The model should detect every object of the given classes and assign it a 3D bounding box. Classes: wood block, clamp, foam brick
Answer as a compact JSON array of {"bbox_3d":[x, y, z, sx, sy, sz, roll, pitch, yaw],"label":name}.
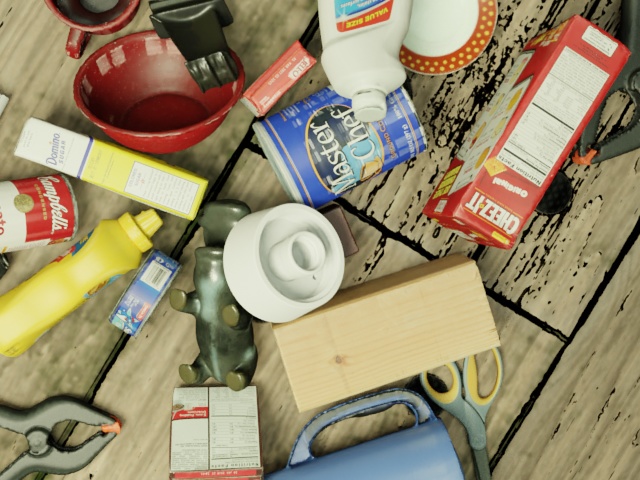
[{"bbox_3d":[0.061,0.089,1.061,0.206,0.090,0.091,-18,96,-4],"label":"wood block"},{"bbox_3d":[0.322,-0.170,1.093,0.164,0.036,0.210,43,90,-6],"label":"clamp"},{"bbox_3d":[-0.007,0.001,1.067,0.078,0.053,0.051,-23,95,-4],"label":"foam brick"},{"bbox_3d":[-0.287,0.190,1.061,0.171,0.039,0.120,-18,100,-10],"label":"clamp"}]

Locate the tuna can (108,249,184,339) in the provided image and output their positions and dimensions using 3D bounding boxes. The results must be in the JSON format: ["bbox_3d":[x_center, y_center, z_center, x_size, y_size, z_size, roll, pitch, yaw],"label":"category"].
[{"bbox_3d":[-0.170,0.052,1.039,0.033,0.086,0.086,33,90,-5],"label":"tuna can"}]

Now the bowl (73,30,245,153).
[{"bbox_3d":[-0.150,-0.133,1.019,0.162,0.162,0.055,-6,137,-5],"label":"bowl"}]

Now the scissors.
[{"bbox_3d":[0.145,0.199,1.113,0.096,0.016,0.202,6,93,-4],"label":"scissors"}]

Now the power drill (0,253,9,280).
[{"bbox_3d":[-0.416,-0.010,1.027,0.184,0.057,0.187,-23,95,-6],"label":"power drill"}]

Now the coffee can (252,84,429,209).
[{"bbox_3d":[0.019,-0.099,1.037,0.140,0.103,0.103,-28,96,-3],"label":"coffee can"}]

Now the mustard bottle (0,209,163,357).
[{"bbox_3d":[-0.233,0.034,1.026,0.191,0.096,0.058,-36,95,-2],"label":"mustard bottle"}]

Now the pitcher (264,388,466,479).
[{"bbox_3d":[0.024,0.258,1.056,0.243,0.149,0.145,-14,127,-1],"label":"pitcher"}]

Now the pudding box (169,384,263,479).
[{"bbox_3d":[-0.102,0.193,1.043,0.090,0.113,0.039,0,130,-6],"label":"pudding box"}]

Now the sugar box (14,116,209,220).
[{"bbox_3d":[-0.196,-0.070,1.025,0.176,0.093,0.048,22,91,-7],"label":"sugar box"}]

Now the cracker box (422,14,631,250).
[{"bbox_3d":[0.193,-0.098,1.023,0.072,0.164,0.214,31,90,-5],"label":"cracker box"}]

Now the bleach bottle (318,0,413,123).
[{"bbox_3d":[0.049,-0.228,1.000,0.102,0.068,0.251,-2,68,0],"label":"bleach bottle"}]

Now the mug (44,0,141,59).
[{"bbox_3d":[-0.217,-0.229,1.017,0.093,0.081,0.117,15,92,-6],"label":"mug"}]

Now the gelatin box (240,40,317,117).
[{"bbox_3d":[-0.041,-0.154,1.034,0.073,0.089,0.030,-45,98,-1],"label":"gelatin box"}]

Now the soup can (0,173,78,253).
[{"bbox_3d":[-0.290,-0.024,1.012,0.102,0.069,0.068,-11,95,-34],"label":"soup can"}]
